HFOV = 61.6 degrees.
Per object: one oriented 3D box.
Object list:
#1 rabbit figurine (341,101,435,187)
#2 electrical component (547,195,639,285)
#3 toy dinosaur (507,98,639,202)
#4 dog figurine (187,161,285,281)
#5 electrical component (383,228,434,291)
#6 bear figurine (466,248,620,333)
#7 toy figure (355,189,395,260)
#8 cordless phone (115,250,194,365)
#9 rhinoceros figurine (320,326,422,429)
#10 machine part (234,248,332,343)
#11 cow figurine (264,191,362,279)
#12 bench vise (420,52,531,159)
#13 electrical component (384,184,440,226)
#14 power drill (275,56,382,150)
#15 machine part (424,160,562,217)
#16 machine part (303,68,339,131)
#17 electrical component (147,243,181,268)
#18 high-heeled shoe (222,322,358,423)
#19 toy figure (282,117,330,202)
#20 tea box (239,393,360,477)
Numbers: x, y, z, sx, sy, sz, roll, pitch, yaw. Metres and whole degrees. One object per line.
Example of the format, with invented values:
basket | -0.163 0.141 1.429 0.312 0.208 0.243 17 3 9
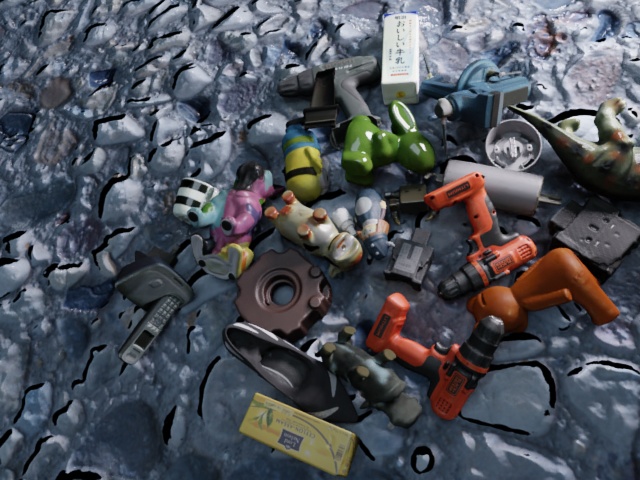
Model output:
rabbit figurine | 0.139 -0.176 1.036 0.170 0.121 0.159 9 70 12
electrical component | 0.461 -0.007 0.915 0.134 0.058 0.115 39 76 25
toy dinosaur | 0.519 -0.127 0.909 0.405 0.131 0.192 7 63 12
dog figurine | -0.152 -0.047 1.057 0.109 0.191 0.219 12 34 21
electrical component | 0.169 0.026 0.972 0.075 0.047 0.119 21 73 21
bear figurine | 0.346 0.106 0.867 0.196 0.120 0.132 -42 105 19
toy figure | 0.095 -0.029 0.997 0.058 0.064 0.154 13 44 -19
cordless phone | -0.329 0.126 0.980 0.089 0.146 0.184 19 67 29
rhinoceros figurine | 0.077 0.224 0.860 0.191 0.112 0.073 33 46 29
machine part | -0.070 0.100 0.986 0.179 0.056 0.179 -6 63 12
cow figurine | -0.002 -0.003 0.997 0.195 0.127 0.085 29 73 38
bench vise | 0.275 -0.281 1.048 0.224 0.128 0.241 -30 38 -18
electrical component | 0.176 -0.068 1.020 0.102 0.045 0.078 -9 35 6
power drill | 0.031 -0.294 1.149 0.232 0.085 0.207 -18 55 4
machine part | 0.312 -0.096 0.981 0.243 0.079 0.079 14 68 20
machine part | 0.006 -0.283 1.085 0.084 0.039 0.139 -3 65 26
electrical component | -0.326 0.042 1.092 0.063 0.021 0.094 25 73 23
high-heeled shoe | -0.049 0.212 0.876 0.249 0.145 0.086 25 73 24
toy figure | -0.036 -0.160 1.093 0.089 0.082 0.180 -24 66 14
tea box | -0.030 0.309 0.851 0.170 0.098 0.068 15 69 21
